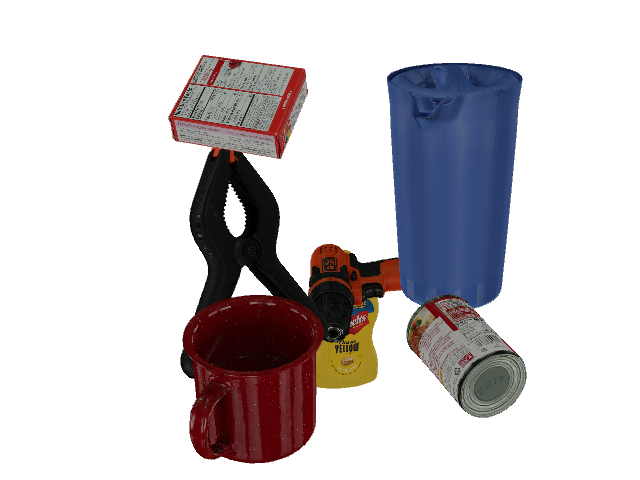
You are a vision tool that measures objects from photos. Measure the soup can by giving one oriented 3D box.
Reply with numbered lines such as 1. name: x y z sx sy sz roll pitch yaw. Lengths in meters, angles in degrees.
1. soup can: 0.129 0.101 0.945 0.068 0.068 0.102 0 26 -24

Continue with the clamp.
1. clamp: -0.065 0.014 0.998 0.164 0.210 0.036 -4 0 -40

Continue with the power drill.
1. power drill: 0.079 0.057 1.228 0.187 0.057 0.184 -1 28 -1

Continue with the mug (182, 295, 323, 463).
1. mug: -0.049 0.101 0.713 0.093 0.081 0.117 13 33 23

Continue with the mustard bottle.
1. mustard bottle: 0.031 0.104 1.449 0.096 0.192 0.058 -4 21 -11

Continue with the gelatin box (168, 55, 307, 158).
1. gelatin box: -0.062 -0.103 0.818 0.089 0.073 0.030 10 -37 14

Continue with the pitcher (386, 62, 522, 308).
1. pitcher: 0.141 -0.060 1.106 0.149 0.243 0.145 -8 23 -16
